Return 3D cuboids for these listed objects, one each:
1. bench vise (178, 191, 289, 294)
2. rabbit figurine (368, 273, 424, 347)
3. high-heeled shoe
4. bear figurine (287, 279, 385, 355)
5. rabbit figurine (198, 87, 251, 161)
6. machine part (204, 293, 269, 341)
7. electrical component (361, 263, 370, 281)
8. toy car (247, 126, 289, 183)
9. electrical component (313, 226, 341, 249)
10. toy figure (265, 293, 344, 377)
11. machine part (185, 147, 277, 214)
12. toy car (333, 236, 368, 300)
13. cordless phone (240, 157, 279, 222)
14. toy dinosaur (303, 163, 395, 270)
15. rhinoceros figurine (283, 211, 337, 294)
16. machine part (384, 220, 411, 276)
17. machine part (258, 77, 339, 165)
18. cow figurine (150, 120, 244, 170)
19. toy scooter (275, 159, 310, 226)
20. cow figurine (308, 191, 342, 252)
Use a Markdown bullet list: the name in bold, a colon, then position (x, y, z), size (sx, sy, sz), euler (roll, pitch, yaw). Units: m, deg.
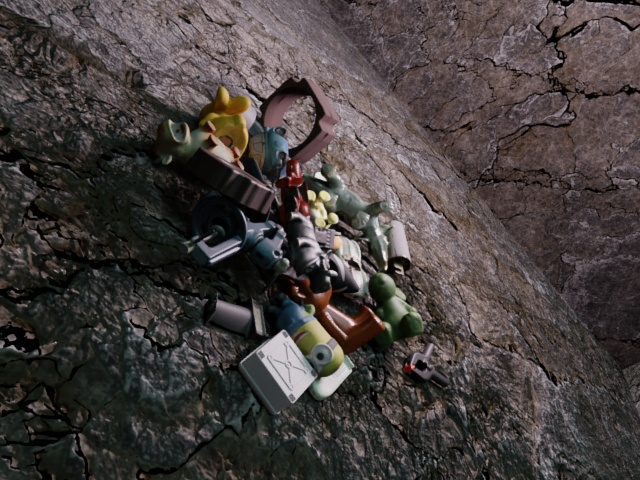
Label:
- **bench vise**: position (-0.169, 0.004, 1.001), size (0.223, 0.129, 0.240), euler (52, 25, 3)
- **rabbit figurine**: position (0.179, 0.158, 1.334), size (0.159, 0.121, 0.170), euler (-4, 74, -77)
- **high-heeled shoe**: position (-0.011, 0.071, 1.190), size (0.249, 0.086, 0.145), euler (26, 12, -10)
- **bear figurine**: position (0.025, 0.143, 1.145), size (0.195, 0.132, 0.120), euler (53, -3, -6)
- **rabbit figurine**: position (-0.237, -0.271, 1.239), size (0.122, 0.162, 0.173), euler (14, 26, -33)
- **machine part**: position (-0.151, 0.137, 0.975), size (0.138, 0.039, 0.084), euler (24, 46, -45)
- **electrical component**: position (0.106, 0.096, 1.428), size (0.063, 0.021, 0.094), euler (48, 27, -7)
- **toy car**: position (-0.134, -0.215, 1.359), size (0.103, 0.109, 0.162), euler (4, 49, -10)
- **electrical component**: position (-0.003, -0.004, 1.254), size (0.119, 0.075, 0.047), euler (13, 82, -51)
- **toy figure**: position (-0.026, 0.183, 1.043), size (0.089, 0.082, 0.180), euler (-13, 52, -45)
- **machine part**: position (-0.171, -0.116, 1.044), size (0.179, 0.056, 0.179), euler (30, 5, -3)
- **toy car**: position (0.071, 0.064, 1.359), size (0.073, 0.056, 0.202), euler (15, 43, -25)
- **cordless phone**: position (-0.134, -0.092, 1.244), size (0.147, 0.089, 0.184), euler (66, 12, 26)
- **toy dinosaur**: position (0.067, -0.095, 1.493), size (0.405, 0.131, 0.192), euler (40, -18, 4)
- **rhinoceros figurine**: position (-0.030, 0.027, 1.112), size (0.112, 0.073, 0.190), euler (20, 37, -42)
- **machine part**: position (0.232, 0.020, 1.652), size (0.079, 0.079, 0.243), euler (36, 30, -28)
- **machine part**: position (-0.062, -0.325, 1.482), size (0.087, 0.201, 0.201), euler (5, 52, -57)
- **cow figurine**: position (-0.263, -0.183, 1.118), size (0.194, 0.127, 0.085), euler (40, 22, -53)
- **toy scooter**: position (-0.065, -0.098, 1.263), size (0.135, 0.075, 0.183), euler (-46, 134, -81)
- **cow figurine**: position (-0.002, -0.036, 1.362), size (0.068, 0.098, 0.167), euler (-8, 68, -28)
